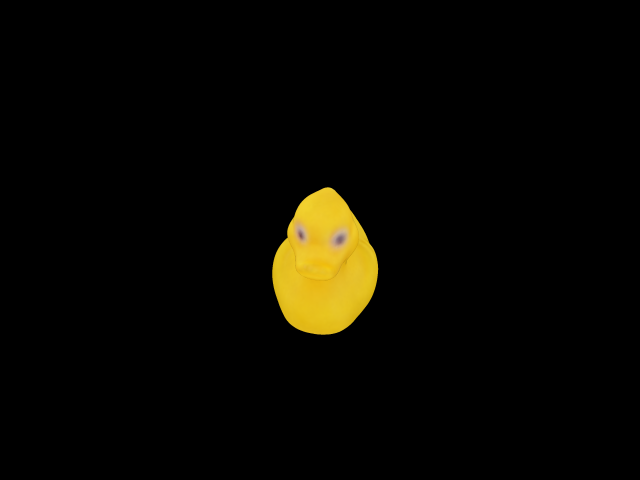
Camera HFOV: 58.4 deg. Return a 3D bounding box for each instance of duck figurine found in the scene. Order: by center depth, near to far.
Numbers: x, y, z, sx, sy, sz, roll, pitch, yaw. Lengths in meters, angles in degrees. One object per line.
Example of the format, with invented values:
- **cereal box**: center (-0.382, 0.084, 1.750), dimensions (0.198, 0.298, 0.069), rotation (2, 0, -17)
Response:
- **duck figurine**: center (0.004, 0.001, 0.400), dimensions (0.077, 0.086, 0.104), rotation (7, 47, 7)
